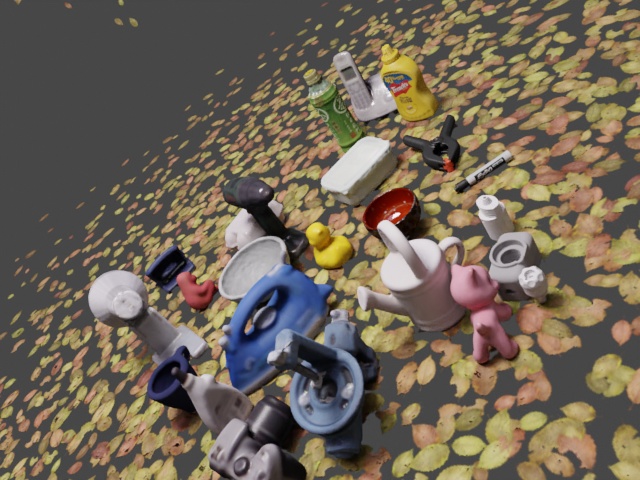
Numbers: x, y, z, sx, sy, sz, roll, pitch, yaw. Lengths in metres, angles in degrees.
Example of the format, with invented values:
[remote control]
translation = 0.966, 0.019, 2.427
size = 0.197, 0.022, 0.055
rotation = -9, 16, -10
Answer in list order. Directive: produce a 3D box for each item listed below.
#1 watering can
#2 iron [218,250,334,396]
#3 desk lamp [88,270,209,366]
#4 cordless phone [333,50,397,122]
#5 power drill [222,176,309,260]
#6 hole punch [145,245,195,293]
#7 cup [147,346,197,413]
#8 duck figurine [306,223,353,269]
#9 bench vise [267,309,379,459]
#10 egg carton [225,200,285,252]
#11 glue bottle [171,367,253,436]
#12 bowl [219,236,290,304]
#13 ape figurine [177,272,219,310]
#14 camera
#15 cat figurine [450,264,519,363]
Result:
[watering can]
translation = 0.138, 0.052, 0.866
size = 0.173, 0.195, 0.100
rotation = -49, 35, -16
[iron]
translation = -0.101, 0.146, 1.022
size = 0.258, 0.142, 0.118
rotation = -50, 35, -17
[desk lamp]
translation = -0.362, 0.163, 1.180
size = 0.202, 0.214, 0.118
rotation = 16, 61, 51
[cordless phone]
translation = 0.124, -0.395, 1.413
size = 0.147, 0.186, 0.094
rotation = -19, 38, 26
[power drill]
translation = -0.112, -0.055, 1.209
size = 0.076, 0.209, 0.228
rotation = -48, 35, -15
[hole punch]
translation = -0.387, 0.063, 1.432
size = 0.109, 0.091, 0.100
rotation = -47, 35, -13
[cup]
translation = -0.252, 0.265, 1.064
size = 0.091, 0.095, 0.118
rotation = -16, 40, 29
[duck figurine]
translation = 0.010, 0.004, 1.137
size = 0.077, 0.086, 0.104
rotation = -47, 35, -13
[bench vise]
translation = -0.005, 0.178, 0.825
size = 0.121, 0.220, 0.207
rotation = -29, 35, 13
[egg carton]
translation = -0.153, -0.032, 1.346
size = 0.107, 0.070, 0.150
rotation = 7, 54, 46
[glue bottle]
translation = -0.183, 0.257, 0.938
size = 0.037, 0.174, 0.078
rotation = -2, 48, 41
[bowl]
translation = -0.122, 0.075, 1.187
size = 0.167, 0.075, 0.167
rotation = -24, 36, 20
[ape figurine]
translation = -0.282, 0.106, 1.282
size = 0.077, 0.092, 0.076
rotation = 0, 49, 43
[camera]
translation = -0.088, 0.306, 0.859
size = 0.142, 0.101, 0.137
rotation = 5, 53, 46
[cat figurine]
translation = 0.224, 0.091, 0.808
size = 0.067, 0.118, 0.128
rotation = -21, 37, 23
